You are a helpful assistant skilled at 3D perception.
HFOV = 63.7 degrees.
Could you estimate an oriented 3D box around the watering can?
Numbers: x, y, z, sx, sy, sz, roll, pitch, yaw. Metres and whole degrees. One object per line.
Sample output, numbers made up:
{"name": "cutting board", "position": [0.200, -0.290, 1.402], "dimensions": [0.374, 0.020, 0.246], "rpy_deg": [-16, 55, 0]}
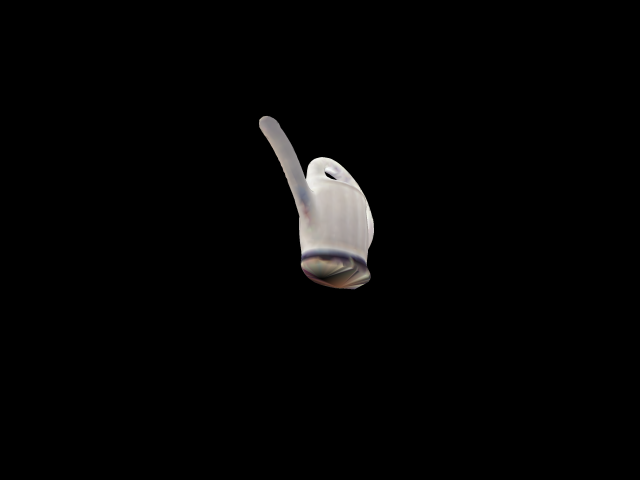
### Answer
{"name": "watering can", "position": [0.003, -0.043, 0.850], "dimensions": [0.103, 0.228, 0.344], "rpy_deg": [-14, -26, 30]}
